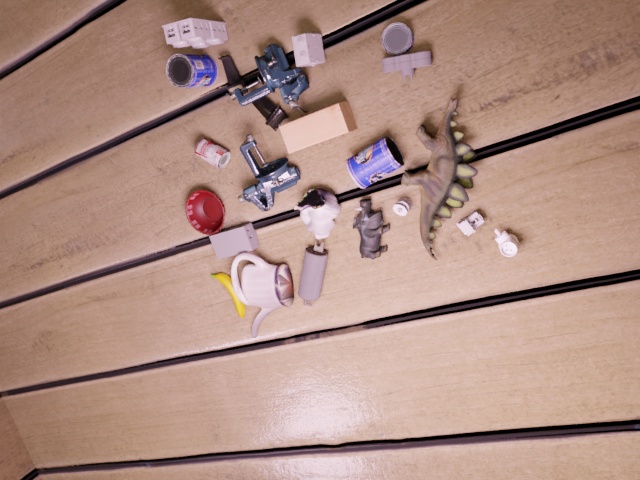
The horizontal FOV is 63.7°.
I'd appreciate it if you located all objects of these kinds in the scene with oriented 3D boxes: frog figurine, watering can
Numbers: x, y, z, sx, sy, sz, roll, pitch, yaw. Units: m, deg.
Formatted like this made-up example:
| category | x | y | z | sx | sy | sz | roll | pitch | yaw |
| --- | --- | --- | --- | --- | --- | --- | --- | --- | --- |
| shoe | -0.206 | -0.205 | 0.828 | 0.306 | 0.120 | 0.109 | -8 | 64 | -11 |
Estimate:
| category | x | y | z | sx | sy | sz | roll | pitch | yaw |
| --- | --- | --- | --- | --- | --- | --- | --- | --- | --- |
| frog figurine | 0.005 | -0.082 | 1.637 | 0.137 | 0.126 | 0.156 | -18 | 135 | 18 |
| watering can | -0.190 | 0.195 | 1.786 | 0.224 | 0.106 | 0.342 | -2 | 115 | 23 |
